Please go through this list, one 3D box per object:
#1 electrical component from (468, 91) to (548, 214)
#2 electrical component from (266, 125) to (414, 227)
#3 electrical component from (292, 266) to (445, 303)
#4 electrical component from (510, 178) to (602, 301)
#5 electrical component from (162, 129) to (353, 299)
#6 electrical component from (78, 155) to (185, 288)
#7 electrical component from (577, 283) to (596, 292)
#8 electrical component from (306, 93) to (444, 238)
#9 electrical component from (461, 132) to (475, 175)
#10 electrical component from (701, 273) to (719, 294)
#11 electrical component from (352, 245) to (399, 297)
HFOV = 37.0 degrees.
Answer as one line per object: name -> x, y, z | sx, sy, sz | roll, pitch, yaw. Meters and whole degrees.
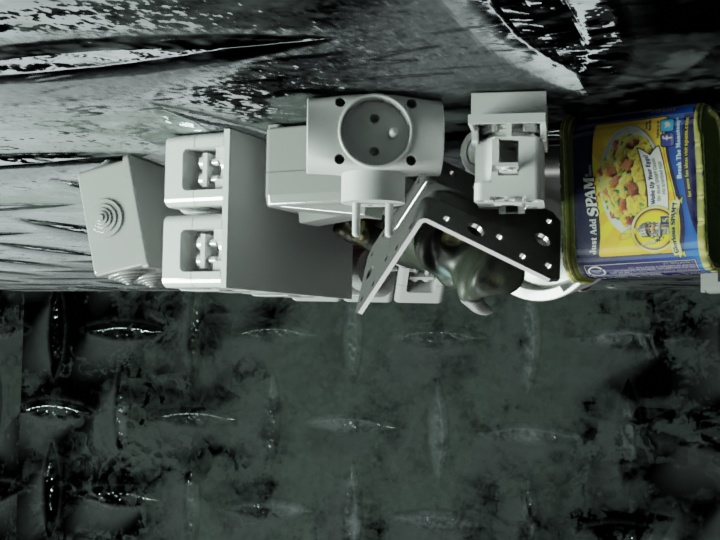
electrical component -> 0.085, -0.065, 0.613 | 0.042, 0.063, 0.081 | 1, 177, 12
electrical component -> -0.019, -0.062, 0.705 | 0.096, 0.061, 0.062 | -1, 176, 26
electrical component -> 0.007, -0.015, 1.069 | 0.150, 0.089, 0.061 | 1, 134, -5
electrical component -> 0.147, -0.032, 0.808 | 0.108, 0.108, 0.060 | -2, -179, 38
electrical component -> -0.073, -0.034, 0.802 | 0.060, 0.105, 0.186 | -1, 176, 26
electrical component -> -0.178, -0.037, 0.854 | 0.048, 0.099, 0.100 | -13, 173, 14
electrical component -> 0.181, -0.032, 0.883 | 0.064, 0.099, 0.099 | 6, 180, 33
electrical component -> 0.008, -0.058, 0.616 | 0.077, 0.079, 0.044 | 1, 177, -2
electrical component -> 0.087, -0.071, 0.709 | 0.044, 0.044, 0.065 | 0, 172, 13
electrical component -> 0.401, -0.021, 1.009 | 0.150, 0.089, 0.062 | 2, 176, -20
electrical component -> 0.000, 0.000, 0.920 | 0.077, 0.043, 0.079 | 4, 175, -38
